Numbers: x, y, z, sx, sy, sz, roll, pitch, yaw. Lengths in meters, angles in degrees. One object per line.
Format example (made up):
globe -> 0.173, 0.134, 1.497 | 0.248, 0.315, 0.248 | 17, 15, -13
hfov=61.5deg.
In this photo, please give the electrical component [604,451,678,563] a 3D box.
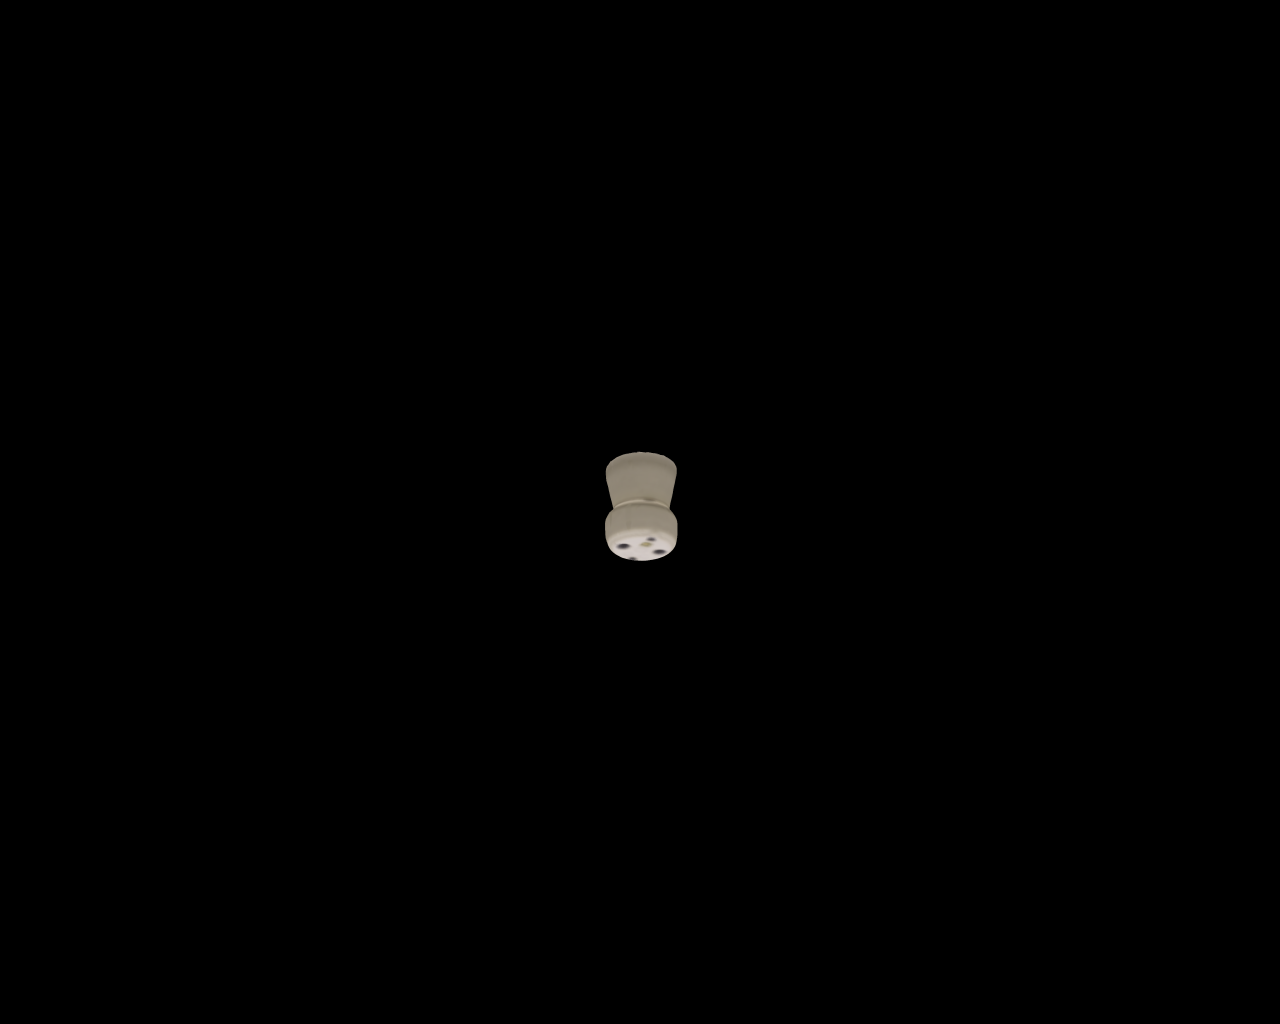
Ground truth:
electrical component -> 0.001, -0.003, 0.650 | 0.045, 0.055, 0.044 | 0, -26, 0
